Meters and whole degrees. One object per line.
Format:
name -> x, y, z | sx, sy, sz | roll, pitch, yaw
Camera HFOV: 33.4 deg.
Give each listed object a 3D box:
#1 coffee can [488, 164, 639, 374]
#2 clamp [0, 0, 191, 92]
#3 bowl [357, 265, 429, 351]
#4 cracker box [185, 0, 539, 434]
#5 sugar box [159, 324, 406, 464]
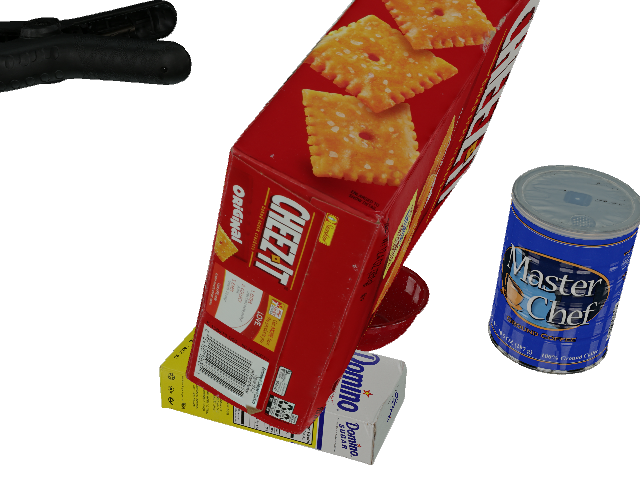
coffee can -> 0.198, 0.024, 0.875 | 0.103, 0.140, 0.103 | 2, 34, -2
clamp -> -0.162, -0.120, 0.658 | 0.171, 0.039, 0.120 | -1, 21, -2
bowl -> 0.039, 0.077, 1.185 | 0.162, 0.055, 0.162 | 0, 28, 0
cracker box -> 0.026, -0.036, 0.503 | 0.072, 0.213, 0.164 | 28, -40, 9
sugar box -> -0.028, 0.112, 0.838 | 0.176, 0.048, 0.093 | 10, 28, 16
